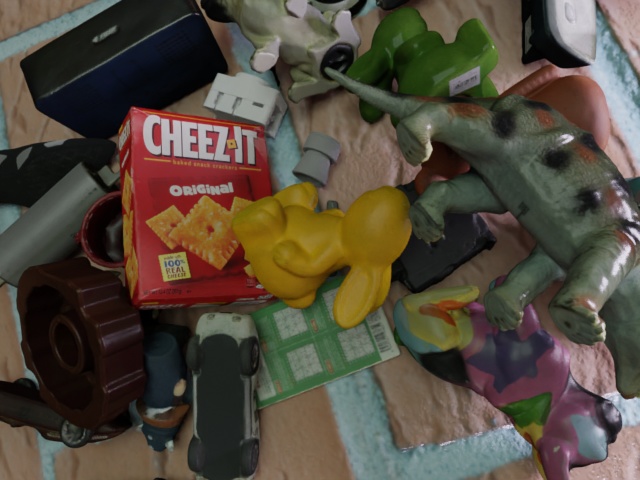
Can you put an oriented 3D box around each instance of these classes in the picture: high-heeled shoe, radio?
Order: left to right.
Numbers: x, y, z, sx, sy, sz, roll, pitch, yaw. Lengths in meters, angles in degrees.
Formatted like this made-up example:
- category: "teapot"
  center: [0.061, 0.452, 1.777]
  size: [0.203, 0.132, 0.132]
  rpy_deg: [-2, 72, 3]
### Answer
- category: "high-heeled shoe"
  center: [-0.408, -0.103, 0.745]
  size: [0.249, 0.086, 0.145]
  rpy_deg: [-24, 42, -13]
- category: "radio"
  center: [-0.241, -0.224, 0.691]
  size: [0.230, 0.131, 0.073]
  rpy_deg: [-27, 74, 5]

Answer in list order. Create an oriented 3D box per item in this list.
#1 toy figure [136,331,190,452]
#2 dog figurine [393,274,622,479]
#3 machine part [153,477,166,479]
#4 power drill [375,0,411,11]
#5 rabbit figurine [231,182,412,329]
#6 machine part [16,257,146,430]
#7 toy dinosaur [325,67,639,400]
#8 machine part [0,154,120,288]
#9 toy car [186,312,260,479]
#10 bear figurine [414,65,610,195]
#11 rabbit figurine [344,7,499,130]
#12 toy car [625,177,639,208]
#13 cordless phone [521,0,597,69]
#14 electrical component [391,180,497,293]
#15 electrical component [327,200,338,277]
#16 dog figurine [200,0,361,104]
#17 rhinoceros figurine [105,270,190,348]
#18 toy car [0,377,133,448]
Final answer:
- category: "toy figure"
  center: [-0.177, 0.174, 0.602]
  size: [0.058, 0.154, 0.064]
  rpy_deg: [-14, 36, -30]
- category: "dog figurine"
  center: [0.183, 0.145, 0.537]
  size: [0.192, 0.108, 0.219]
  rpy_deg: [-13, 78, 7]
- category: "machine part"
  center: [-0.212, 0.309, 0.613]
  size: [0.139, 0.039, 0.084]
  rpy_deg: [2, 83, 10]
- category: "power drill"
  center: [0.190, -0.351, 0.619]
  size: [0.232, 0.207, 0.086]
  rpy_deg: [-44, 113, -9]
- category: "rabbit figurine"
  center: [0.016, 0.007, 0.554]
  size: [0.173, 0.122, 0.162]
  rpy_deg: [-19, 88, 25]
- category: "machine part"
  center: [-0.250, 0.105, 0.563]
  size: [0.180, 0.056, 0.179]
  rpy_deg: [9, 106, 36]
- category: "toy dinosaur"
  center: [0.190, -0.042, 0.464]
  size: [0.192, 0.131, 0.405]
  rpy_deg: [-29, 78, -23]
- category: "machine part"
  center: [-0.338, -0.018, 0.691]
  size: [0.243, 0.079, 0.079]
  rpy_deg: [-41, 73, -1]
- category: "toy car"
  center: [-0.105, 0.179, 0.595]
  size: [0.074, 0.056, 0.201]
  rpy_deg: [1, 97, 5]
- category: "bear figurine"
  center: [0.193, -0.106, 0.575]
  size: [0.196, 0.132, 0.120]
  rpy_deg: [-13, 88, 12]
- category: "rabbit figurine"
  center: [0.111, -0.201, 0.643]
  size: [0.159, 0.121, 0.170]
  rpy_deg: [-32, 55, 9]
- category: "toy car"
  center: [0.346, 0.001, 0.539]
  size: [0.109, 0.103, 0.161]
  rpy_deg: [4, 76, 13]
- category: "cordless phone"
  center: [0.331, -0.271, 0.616]
  size: [0.184, 0.088, 0.146]
  rpy_deg: [2, 77, 8]
- category: "electrical component"
  center: [0.112, -0.006, 0.610]
  size: [0.134, 0.058, 0.115]
  rpy_deg: [-33, 71, 2]
- category: "electrical component"
  center: [-0.001, -0.002, 0.649]
  size: [0.063, 0.021, 0.094]
  rpy_deg: [0, 78, 12]
- category: "dog figurine"
  center: [-0.050, -0.276, 0.680]
  size: [0.121, 0.172, 0.191]
  rpy_deg: [-46, 52, 13]
- category: "rhinoceros figurine"
  center: [-0.251, 0.094, 0.650]
  size: [0.190, 0.073, 0.112]
  rpy_deg: [7, 78, 13]
- category: "toy car"
  center: [-0.321, 0.205, 0.631]
  size: [0.202, 0.089, 0.053]
  rpy_deg: [11, 80, 12]
